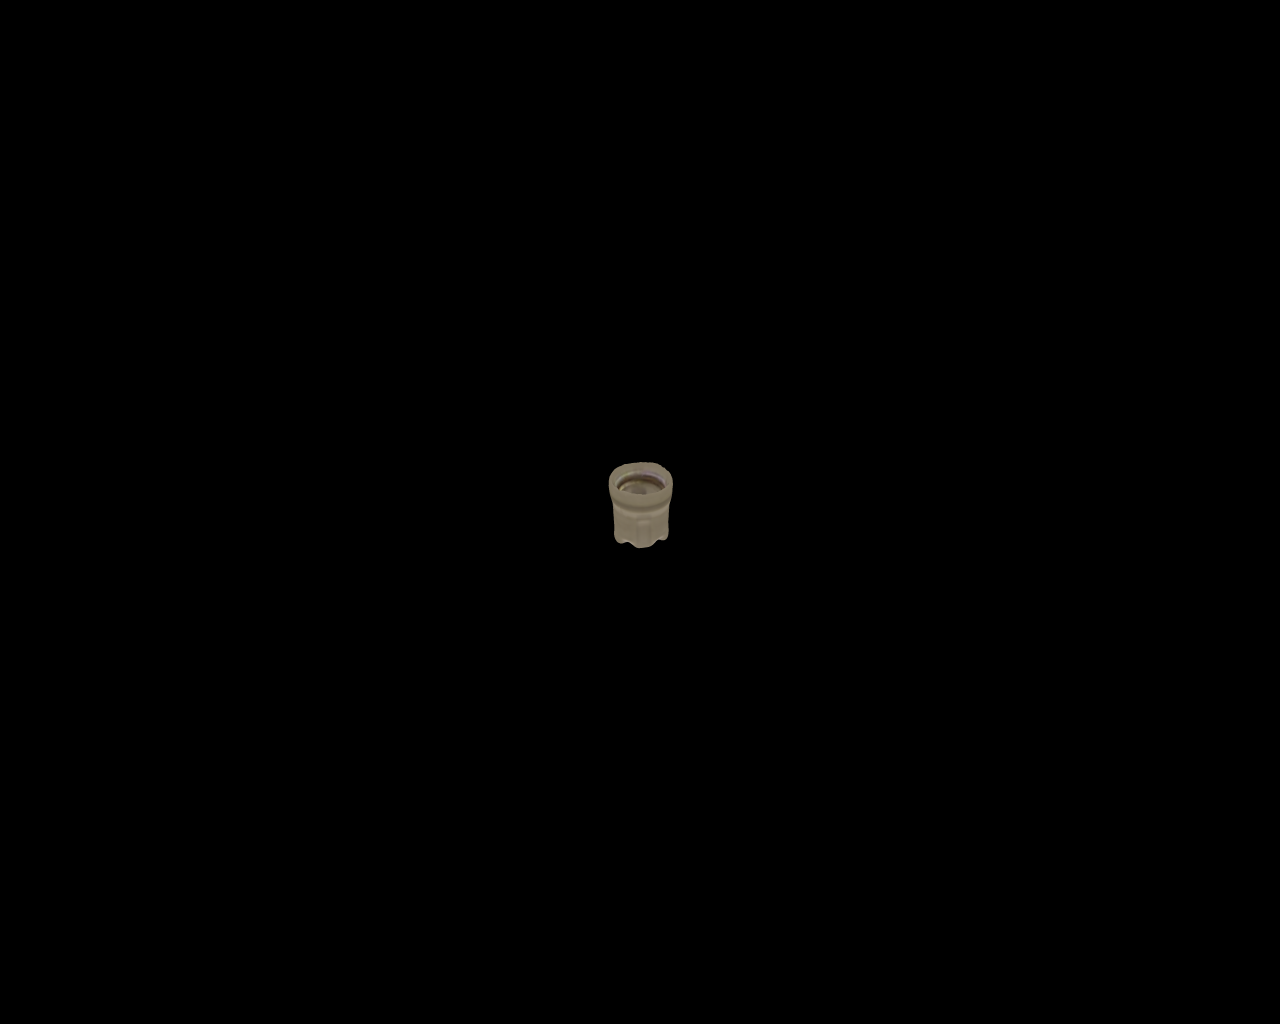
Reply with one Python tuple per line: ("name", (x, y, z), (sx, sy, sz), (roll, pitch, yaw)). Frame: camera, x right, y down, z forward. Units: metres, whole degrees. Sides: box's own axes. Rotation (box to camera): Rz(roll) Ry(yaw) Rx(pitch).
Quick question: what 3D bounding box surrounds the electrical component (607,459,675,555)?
("electrical component", (0.001, -0.003, 0.650), (0.040, 0.046, 0.040), (0, 35, 0))
